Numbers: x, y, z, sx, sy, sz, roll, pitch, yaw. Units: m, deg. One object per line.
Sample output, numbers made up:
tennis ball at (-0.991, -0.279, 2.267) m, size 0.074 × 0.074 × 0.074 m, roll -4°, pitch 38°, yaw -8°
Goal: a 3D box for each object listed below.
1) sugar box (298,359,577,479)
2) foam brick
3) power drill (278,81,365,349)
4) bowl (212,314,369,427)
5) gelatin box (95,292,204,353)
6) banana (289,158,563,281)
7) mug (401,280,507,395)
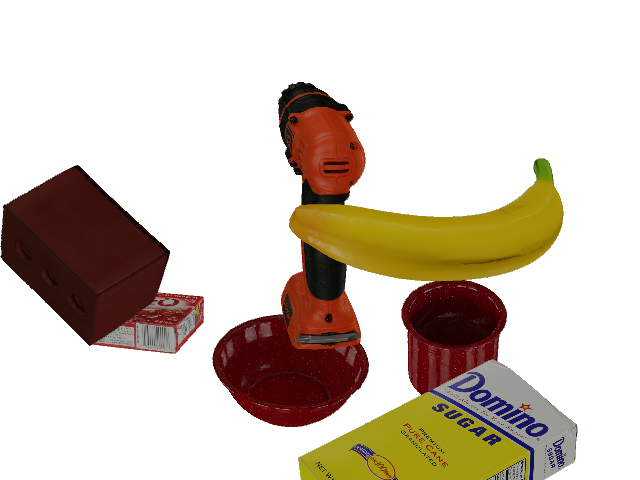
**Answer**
sugar box at (0.083, 0.153, 0.748) m, size 0.176 × 0.048 × 0.093 m, roll -25°, pitch 40°, yaw -22°
foam brick at (-0.132, 0.008, 0.593) m, size 0.051 × 0.078 × 0.053 m, roll -37°, pitch -19°, yaw -37°
power drill at (-0.005, -0.023, 0.846) m, size 0.057 × 0.188 × 0.184 m, roll -4°, pitch 22°, yaw -6°
bowl at (-0.031, 0.144, 1.113) m, size 0.162 × 0.055 × 0.162 m, roll 2°, pitch 31°, yaw -2°
gelatin box at (-0.159, 0.071, 0.963) m, size 0.089 × 0.030 × 0.073 m, roll 5°, pitch 19°, yaw 13°
banana at (0.077, -0.005, 0.627) m, size 0.197 × 0.037 × 0.070 m, roll -11°, pitch 44°, yaw -32°
mug at (0.121, 0.088, 0.980) m, size 0.093 × 0.081 × 0.117 m, roll -2°, pitch 39°, yaw 3°
